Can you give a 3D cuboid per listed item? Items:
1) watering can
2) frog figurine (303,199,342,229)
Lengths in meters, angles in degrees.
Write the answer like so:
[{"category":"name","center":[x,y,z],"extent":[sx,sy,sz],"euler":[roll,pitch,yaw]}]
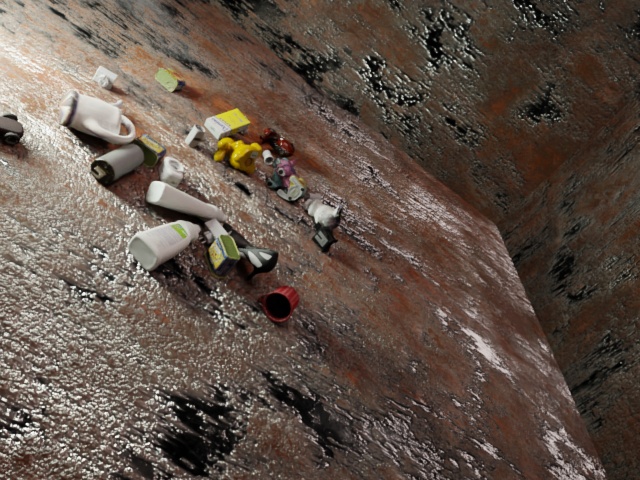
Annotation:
[{"category":"watering can","center":[-0.695,-0.395,1.608],"extent":[0.223,0.102,0.354],"euler":[18,24,-35]},{"category":"frog figurine","center":[0.006,-0.107,2.127],"extent":[0.159,0.120,0.140],"euler":[6,35,8]}]
